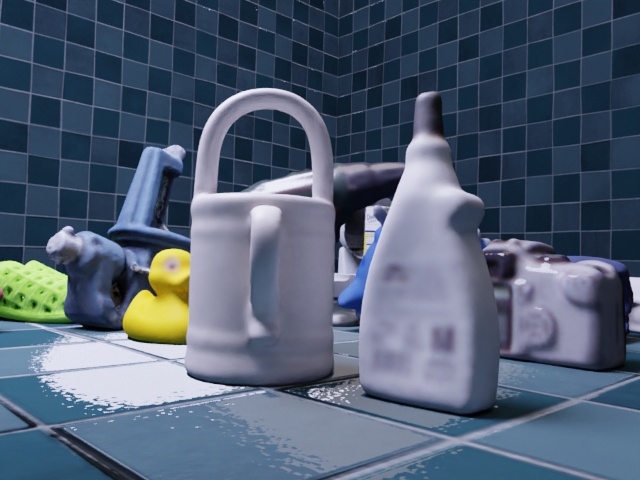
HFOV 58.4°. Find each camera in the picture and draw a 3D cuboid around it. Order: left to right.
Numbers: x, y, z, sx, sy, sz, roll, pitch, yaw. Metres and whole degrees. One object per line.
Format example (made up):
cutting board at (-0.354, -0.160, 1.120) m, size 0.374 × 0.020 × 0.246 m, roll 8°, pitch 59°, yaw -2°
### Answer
camera at (0.205, 0.051, 0.511) m, size 0.137 × 0.101 × 0.142 m, roll 4°, pitch -3°, yaw -42°

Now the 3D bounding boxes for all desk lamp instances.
desk lamp at (0.063, 0.018, 1.102) m, size 0.118 × 0.213 × 0.202 m, roll 2°, pitch -3°, yaw -23°

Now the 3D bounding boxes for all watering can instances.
watering can at (-0.042, -0.007, 0.401) m, size 0.101 × 0.194 × 0.172 m, roll 3°, pitch -3°, yaw -30°

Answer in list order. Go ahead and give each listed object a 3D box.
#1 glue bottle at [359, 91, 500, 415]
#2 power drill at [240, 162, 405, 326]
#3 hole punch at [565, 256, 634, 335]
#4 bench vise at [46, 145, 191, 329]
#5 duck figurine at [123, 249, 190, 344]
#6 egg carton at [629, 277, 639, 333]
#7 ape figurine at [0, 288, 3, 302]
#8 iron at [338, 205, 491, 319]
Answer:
glue bottle at (0.060, 0.003, 0.318) m, size 0.077 × 0.173 × 0.037 m, roll -1°, pitch -3°, yaw 41°
power drill at (0.007, 0.003, 0.734) m, size 0.229 × 0.208 × 0.076 m, roll 1°, pitch -2°, yaw 3°
hole punch at (0.295, 0.065, 0.653) m, size 0.108 × 0.091 × 0.101 m, roll 0°, pitch -3°, yaw 32°
bench vise at (-0.200, -0.012, 0.657) m, size 0.121 × 0.220 × 0.208 m, roll 1°, pitch -3°, yaw 11°
duck figurine at (-0.145, 0.052, 0.550) m, size 0.104 × 0.086 × 0.078 m, roll -1°, pitch -3°, yaw 42°
egg carton at (0.384, 0.082, 0.750) m, size 0.149 × 0.069 × 0.108 m, roll 0°, pitch -3°, yaw 36°
ape figurine at (-0.347, 0.044, 0.553) m, size 0.078 × 0.092 × 0.076 m, roll 2°, pitch -3°, yaw -6°
iron at (0.150, 0.038, 0.688) m, size 0.259 × 0.141 × 0.118 m, roll 3°, pitch -3°, yaw -37°
